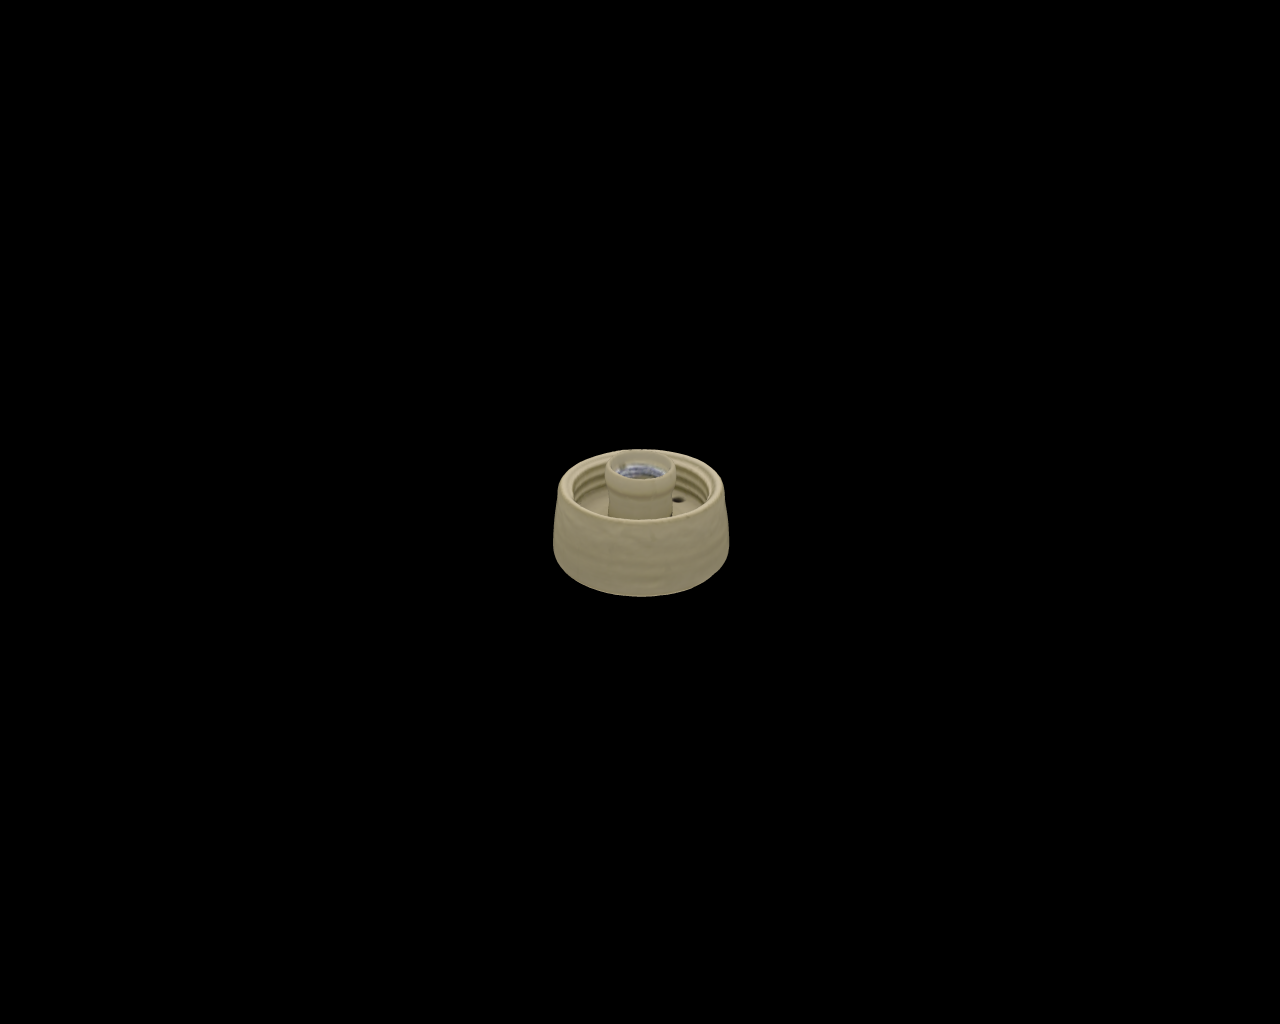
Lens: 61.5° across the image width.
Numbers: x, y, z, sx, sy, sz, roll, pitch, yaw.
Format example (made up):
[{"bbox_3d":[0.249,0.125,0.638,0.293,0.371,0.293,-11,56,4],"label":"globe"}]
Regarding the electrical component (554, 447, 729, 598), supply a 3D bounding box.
[{"bbox_3d":[0.001,-0.003,0.650,0.108,0.060,0.108,0,29,0],"label":"electrical component"}]
